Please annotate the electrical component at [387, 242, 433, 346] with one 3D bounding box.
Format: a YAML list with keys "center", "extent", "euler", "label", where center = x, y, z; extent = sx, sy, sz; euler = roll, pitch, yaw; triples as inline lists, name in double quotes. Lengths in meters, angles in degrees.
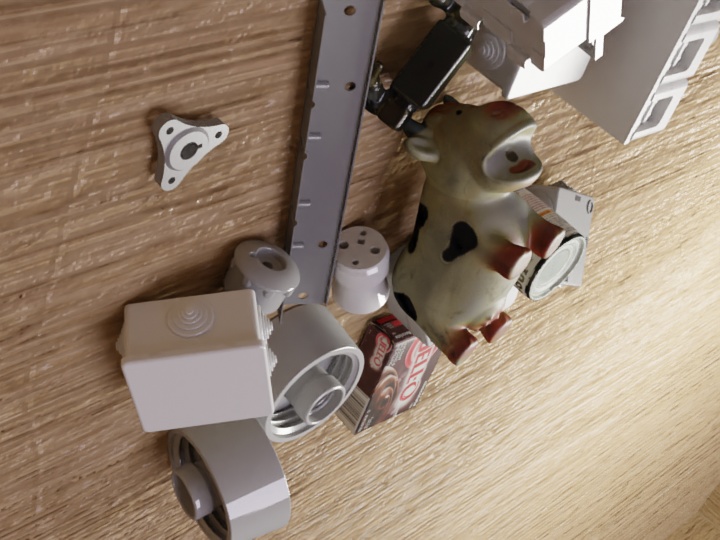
- center: [0.059, 0.012, 0.888]
  extent: [0.062, 0.061, 0.096]
  euler: [-39, 152, -13]
  label: "electrical component"

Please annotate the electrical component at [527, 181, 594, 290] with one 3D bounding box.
- center: [0.167, -0.030, 0.955]
  extent: [0.100, 0.048, 0.099]
  euler: [6, 93, -57]
  label: "electrical component"

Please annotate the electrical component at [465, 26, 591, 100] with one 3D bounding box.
- center: [0.127, -0.174, 0.746]
  extent: [0.100, 0.048, 0.099]
  euler: [-21, 144, -40]
  label: "electrical component"

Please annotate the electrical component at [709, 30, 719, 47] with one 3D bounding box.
- center: [0.266, -0.183, 0.935]
  extent: [0.077, 0.043, 0.079]
  euler: [-38, 152, -16]
  label: "electrical component"

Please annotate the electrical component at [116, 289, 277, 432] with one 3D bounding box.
- center: [-0.105, 0.058, 0.699]
  extent: [0.100, 0.048, 0.099]
  euler: [-7, 144, -5]
  label: "electrical component"

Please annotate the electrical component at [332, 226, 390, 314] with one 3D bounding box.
- center: [0.000, 0.000, 0.807]
  extent: [0.045, 0.045, 0.055]
  euler: [-34, 150, -22]
  label: "electrical component"

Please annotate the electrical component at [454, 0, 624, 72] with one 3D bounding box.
- center: [0.084, -0.172, 0.611]
  extent: [0.063, 0.121, 0.078]
  euler: [-37, 152, -11]
  label: "electrical component"

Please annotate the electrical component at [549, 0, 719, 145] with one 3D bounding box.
- center: [0.215, -0.185, 0.811]
  extent: [0.062, 0.089, 0.150]
  euler: [-20, 143, -40]
  label: "electrical component"

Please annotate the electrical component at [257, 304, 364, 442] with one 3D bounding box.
- center: [-0.045, 0.087, 0.841]
  extent: [0.108, 0.060, 0.108]
  euler: [-34, 150, -23]
  label: "electrical component"

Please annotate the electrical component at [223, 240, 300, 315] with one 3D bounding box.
- center: [-0.073, 0.014, 0.726]
  extent: [0.048, 0.048, 0.062]
  euler: [-12, 144, -48]
  label: "electrical component"

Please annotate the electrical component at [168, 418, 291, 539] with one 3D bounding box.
- center: [-0.106, 0.156, 0.806]
  extent: [0.060, 0.108, 0.108]
  euler: [-22, 145, -28]
  label: "electrical component"

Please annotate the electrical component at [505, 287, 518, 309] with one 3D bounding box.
- center: [0.111, 0.016, 0.975]
  extent: [0.047, 0.055, 0.055]
  euler: [-10, 136, -54]
  label: "electrical component"
